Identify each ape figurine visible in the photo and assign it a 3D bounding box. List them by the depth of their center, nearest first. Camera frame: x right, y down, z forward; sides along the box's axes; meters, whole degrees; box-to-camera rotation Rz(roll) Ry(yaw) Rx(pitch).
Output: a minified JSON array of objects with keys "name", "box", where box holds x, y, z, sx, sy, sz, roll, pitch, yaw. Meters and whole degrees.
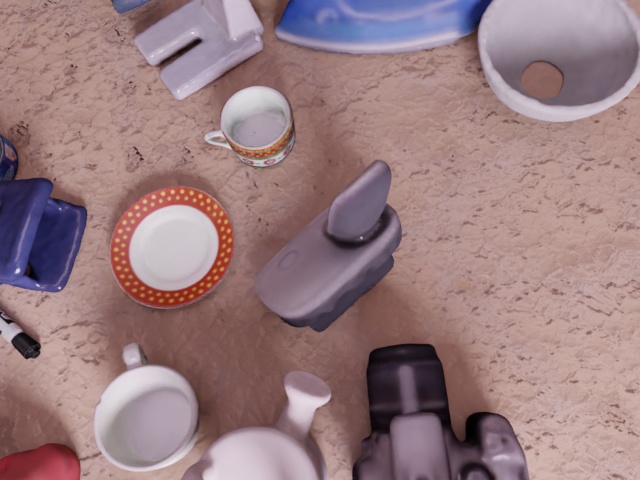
[{"name":"ape figurine","box":[-0.255,0.215,0.495,0.076,0.092,0.077,-38,74,-8]}]

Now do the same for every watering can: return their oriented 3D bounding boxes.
[{"name":"watering can","box":[-0.047,0.186,0.438,0.101,0.194,0.173,4,73,5]}]

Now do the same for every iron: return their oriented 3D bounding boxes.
[{"name":"iron","box":[0.070,-0.283,0.606,0.258,0.141,0.118,-12,72,0]}]

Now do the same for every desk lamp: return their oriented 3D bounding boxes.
[{"name":"desk lamp","box":[-0.111,-0.277,0.577,0.203,0.213,0.118,-37,74,-8]}]

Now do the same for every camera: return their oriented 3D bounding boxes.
[{"name":"camera","box":[0.095,0.157,0.488,0.143,0.101,0.137,-6,72,2]}]

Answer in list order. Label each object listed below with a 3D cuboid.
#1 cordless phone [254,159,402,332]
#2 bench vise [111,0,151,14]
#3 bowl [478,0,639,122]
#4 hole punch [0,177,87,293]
[{"name":"cordless phone","box":[0.005,0.002,0.497,0.094,0.185,0.148,42,79,15]},{"name":"bench vise","box":[-0.243,-0.375,0.612,0.207,0.220,0.121,41,79,14]},{"name":"bowl","box":[0.243,-0.188,0.601,0.167,0.075,0.167,-1,73,3]},{"name":"hole punch","box":[-0.304,-0.005,0.567,0.101,0.091,0.109,8,73,6]}]
